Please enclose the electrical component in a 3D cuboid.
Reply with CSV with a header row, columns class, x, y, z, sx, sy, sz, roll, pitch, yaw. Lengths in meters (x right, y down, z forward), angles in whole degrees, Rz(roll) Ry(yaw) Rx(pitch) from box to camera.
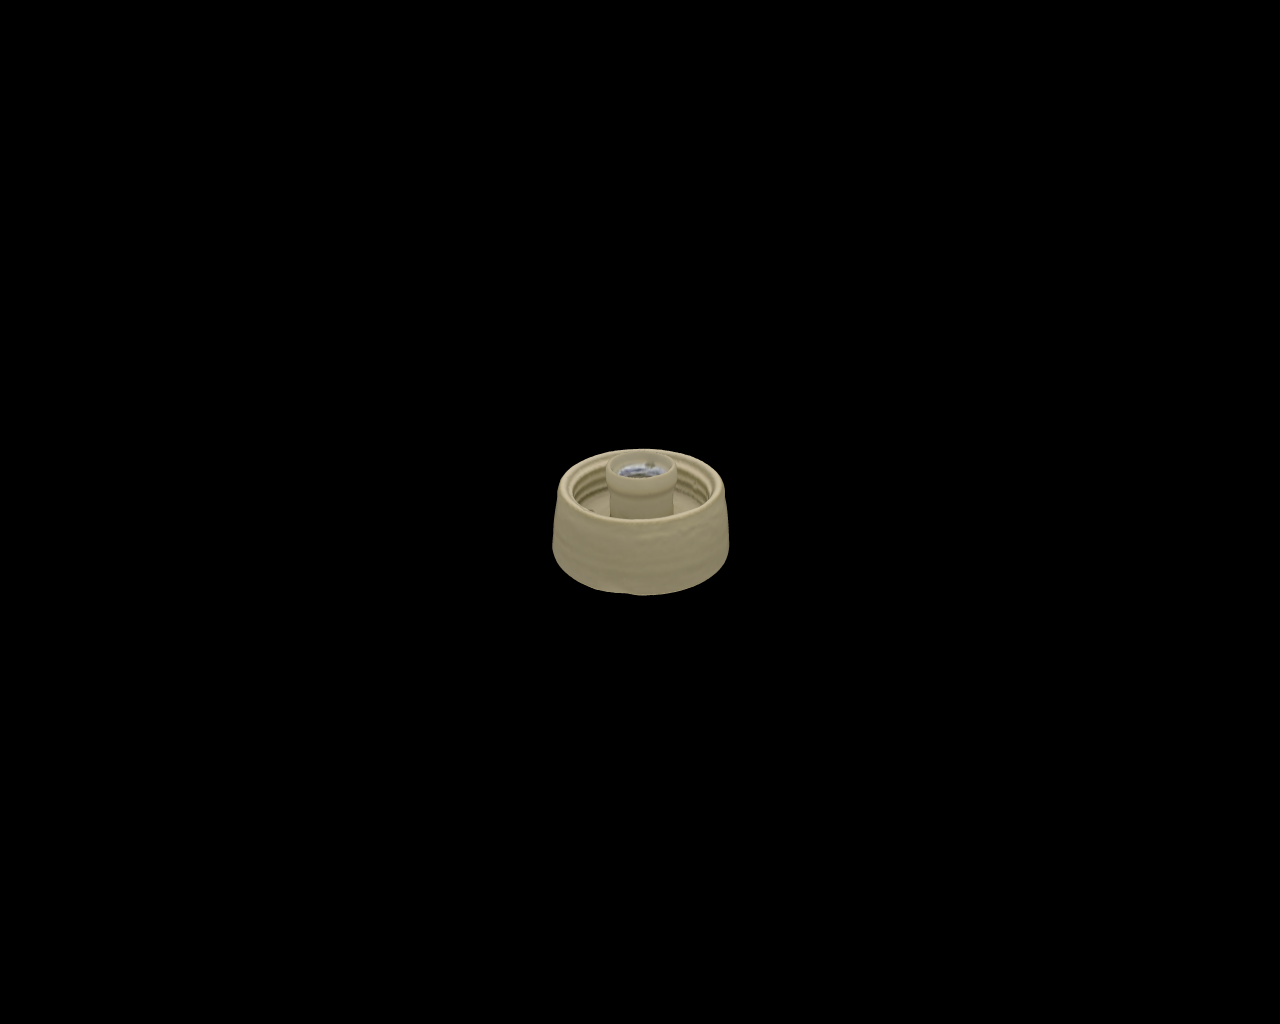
class,x,y,z,sx,sy,sz,roll,pitch,yaw
electrical component,0.001,-0.003,0.650,0.108,0.060,0.108,0,28,0
